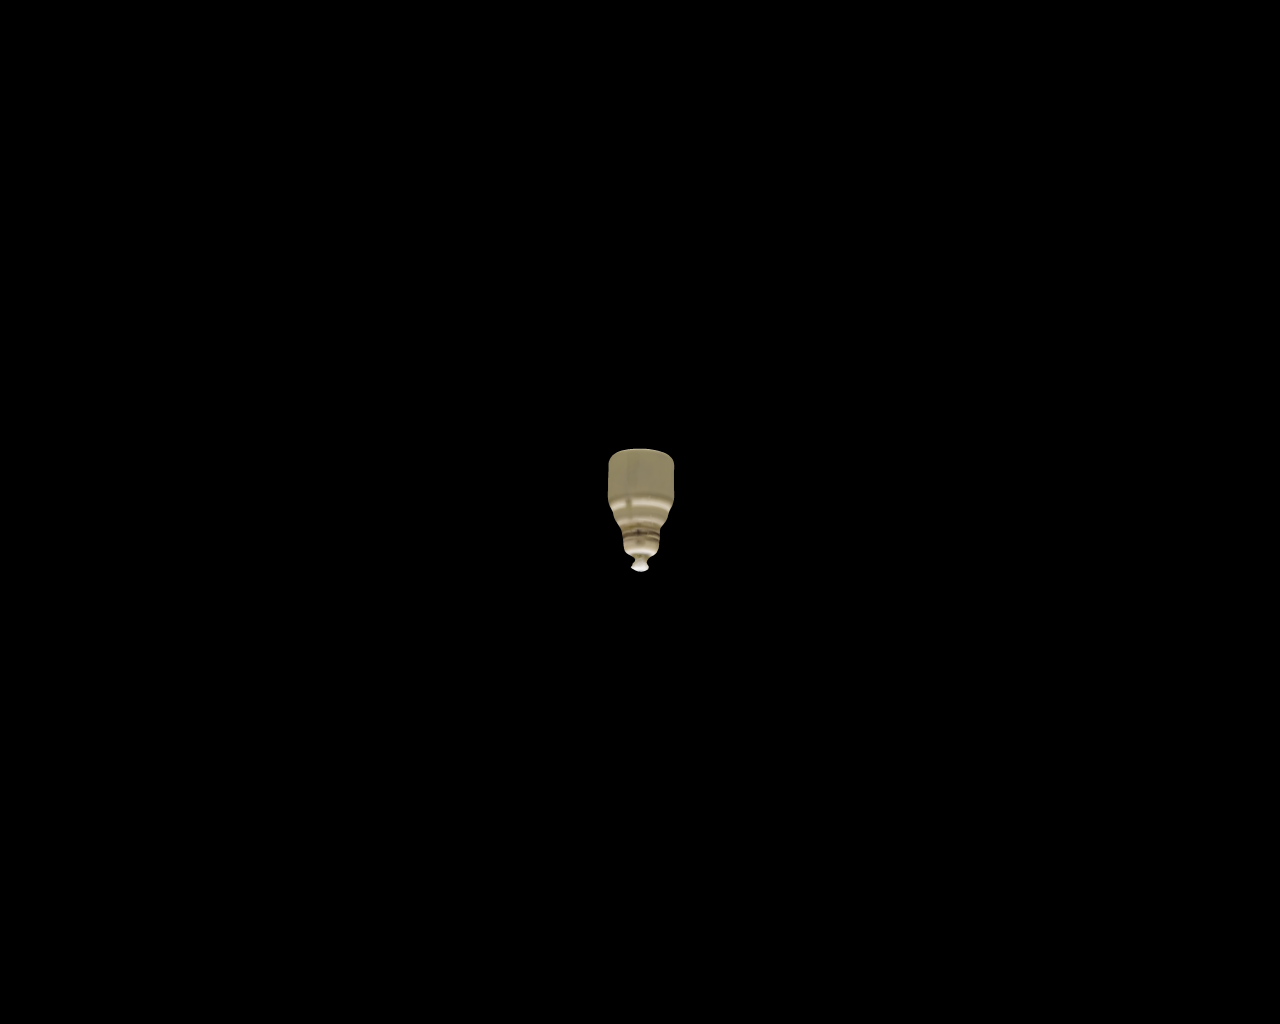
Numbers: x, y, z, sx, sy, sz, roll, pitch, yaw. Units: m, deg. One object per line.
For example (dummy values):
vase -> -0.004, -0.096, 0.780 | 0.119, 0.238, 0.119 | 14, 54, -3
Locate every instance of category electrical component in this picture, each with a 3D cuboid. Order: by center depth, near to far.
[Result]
electrical component -> 0.001, -0.003, 0.650 | 0.040, 0.078, 0.040 | 0, -15, 0
